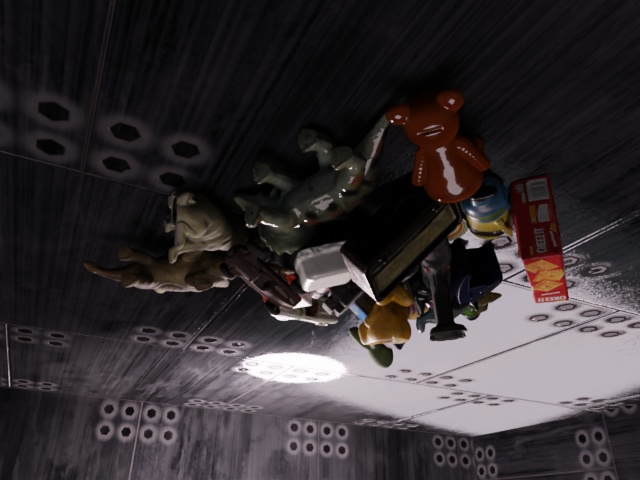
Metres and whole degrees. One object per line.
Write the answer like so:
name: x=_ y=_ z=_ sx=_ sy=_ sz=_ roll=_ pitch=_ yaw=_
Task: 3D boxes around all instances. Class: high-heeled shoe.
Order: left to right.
high-heeled shoe: x=-0.002 y=-0.003 z=1.139 sx=0.145 sy=0.086 sz=0.249 roll=-19 pitch=-175 yaw=-33

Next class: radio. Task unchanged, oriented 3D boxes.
radio: x=0.146 y=-0.011 z=0.949 sx=0.229 sy=0.073 sz=0.131 roll=-44 pitch=145 yaw=-9

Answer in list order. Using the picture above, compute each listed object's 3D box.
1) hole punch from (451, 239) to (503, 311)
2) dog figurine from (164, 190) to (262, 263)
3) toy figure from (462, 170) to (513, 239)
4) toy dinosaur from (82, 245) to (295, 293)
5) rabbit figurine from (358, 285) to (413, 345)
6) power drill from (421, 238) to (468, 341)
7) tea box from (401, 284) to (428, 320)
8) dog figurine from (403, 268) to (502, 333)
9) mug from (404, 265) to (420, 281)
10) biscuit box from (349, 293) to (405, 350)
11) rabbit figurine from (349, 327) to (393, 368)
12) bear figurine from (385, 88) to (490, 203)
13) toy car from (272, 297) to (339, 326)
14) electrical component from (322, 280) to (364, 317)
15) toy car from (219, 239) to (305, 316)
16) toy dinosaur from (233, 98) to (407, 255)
hole punch: x=0.321 y=0.070 z=1.173 sx=0.092 sy=0.142 sz=0.115 roll=11 pitch=136 yaw=-20
dog figurine: x=-0.195 y=-0.033 z=1.050 sx=0.190 sy=0.121 sz=0.172 roll=-2 pitch=158 yaw=-24
toy figure: x=0.300 y=-0.062 z=0.978 sx=0.089 sy=0.082 sz=0.180 roll=2 pitch=161 yaw=30
toy dinosaur: x=-0.274 y=0.065 z=1.185 sx=0.472 sy=0.105 sz=0.198 roll=3 pitch=170 yaw=-6
rabbit figurine: x=0.156 y=0.157 z=1.281 sx=0.122 sy=0.173 sz=0.162 roll=1 pitch=158 yaw=-1
power drill: x=0.240 y=0.094 z=1.087 sx=0.086 sy=0.207 sz=0.231 roll=-13 pitch=155 yaw=6
tea box: x=0.275 y=0.165 z=1.408 sx=0.170 sy=0.068 sz=0.098 roll=1 pitch=151 yaw=-1
dog figurine: x=0.317 y=0.124 z=1.290 sx=0.219 sy=0.109 sz=0.191 roll=-16 pitch=118 yaw=-5
mug: x=0.159 y=0.058 z=1.207 sx=0.110 sy=0.081 sz=0.107 roll=8 pitch=158 yaw=-2
biscuit box: x=0.147 y=0.197 z=1.386 sx=0.202 sy=0.063 sz=0.059 roll=48 pitch=154 yaw=-21
rabbit figurine: x=0.167 y=0.262 z=1.484 sx=0.121 sy=0.170 sz=0.159 roll=-23 pitch=144 yaw=36
bear figurine: x=0.176 y=-0.152 z=0.805 sx=0.120 sy=0.132 sz=0.195 roll=-17 pitch=128 yaw=22
toy car: x=-0.042 y=0.183 z=1.446 sx=0.202 sy=0.073 sz=0.056 roll=12 pitch=153 yaw=-20
electrical component: x=0.065 y=0.118 z=1.255 sx=0.058 sy=0.134 sz=0.114 roll=45 pitch=164 yaw=13
toy car: x=-0.111 y=0.082 z=1.080 sx=0.089 sy=0.053 sz=0.202 roll=-39 pitch=120 yaw=7
toy dinosaur: x=0.009 y=-0.088 z=0.911 sx=0.405 sy=0.131 sz=0.192 roll=-22 pitch=156 yaw=29
